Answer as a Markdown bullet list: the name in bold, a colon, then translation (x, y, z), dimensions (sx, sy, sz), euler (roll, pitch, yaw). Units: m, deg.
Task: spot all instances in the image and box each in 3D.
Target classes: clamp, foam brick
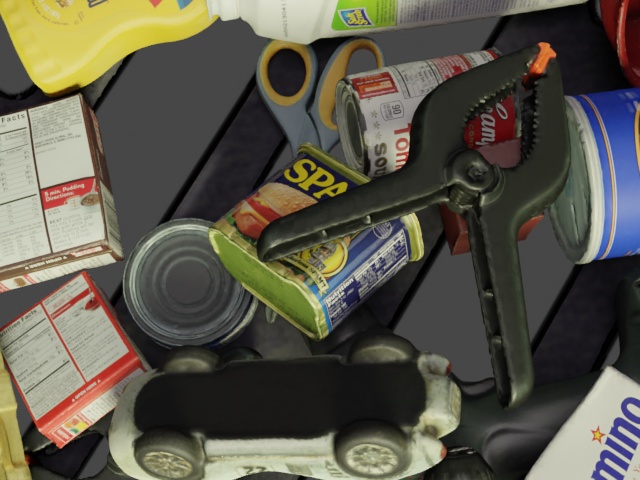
- **clamp**: translation (-0.109, 0.140, 0.657), dimensions (0.171, 0.039, 0.120), euler (-15, 62, 5)
- **foam brick**: translation (0.103, -0.026, 0.665), dimensions (0.053, 0.078, 0.051), euler (-12, 79, 0)
- **clamp**: translation (0.072, -0.031, 0.596), dimensions (0.164, 0.036, 0.210), euler (25, 68, 0)

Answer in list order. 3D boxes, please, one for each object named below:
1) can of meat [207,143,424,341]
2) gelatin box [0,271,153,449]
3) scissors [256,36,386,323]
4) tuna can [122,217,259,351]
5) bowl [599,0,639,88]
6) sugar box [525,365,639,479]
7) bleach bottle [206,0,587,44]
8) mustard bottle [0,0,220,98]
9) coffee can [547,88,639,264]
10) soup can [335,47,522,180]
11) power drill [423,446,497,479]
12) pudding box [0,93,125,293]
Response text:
- **can of meat**: translation (-0.004, 0.001, 0.637), dimensions (0.083, 0.057, 0.102), euler (-41, 53, -21)
- **gelatin box**: translation (-0.154, 0.072, 0.665), dimensions (0.073, 0.030, 0.089), euler (-37, 52, -6)
- **scissors**: translation (-0.025, -0.055, 0.707), dimensions (0.096, 0.016, 0.201), euler (28, 80, 6)
- **tuna can**: translation (-0.082, 0.029, 0.684), dimensions (0.086, 0.034, 0.086), euler (-1, 78, 2)
- **bowl**: translation (0.229, -0.171, 0.670), dimensions (0.162, 0.162, 0.055), euler (-41, 46, -6)
- **sugar box**: translation (0.195, 0.150, 0.537), dimensions (0.176, 0.048, 0.093), euler (34, 82, 26)
- **bleach bottle**: translation (0.050, -0.181, 0.680), dimensions (0.250, 0.102, 0.068), euler (-10, 52, -4)
- **mustard bottle**: translation (-0.117, -0.176, 0.716), dimensions (0.191, 0.058, 0.096), euler (-25, 79, -3)
- **coffee can**: translation (0.217, -0.045, 0.647), dimensions (0.140, 0.103, 0.103), euler (-7, 78, -2)
- **soup can**: translation (0.067, -0.079, 0.675), dimensions (0.102, 0.068, 0.068), euler (-12, 78, -9)
- **power drill**: translation (0.024, 0.213, 0.589), dimensions (0.188, 0.057, 0.184), euler (-11, 80, 28)
- **pudding box**: translation (-0.184, -0.031, 0.694), dimensions (0.090, 0.039, 0.113), euler (-15, 69, 1)
